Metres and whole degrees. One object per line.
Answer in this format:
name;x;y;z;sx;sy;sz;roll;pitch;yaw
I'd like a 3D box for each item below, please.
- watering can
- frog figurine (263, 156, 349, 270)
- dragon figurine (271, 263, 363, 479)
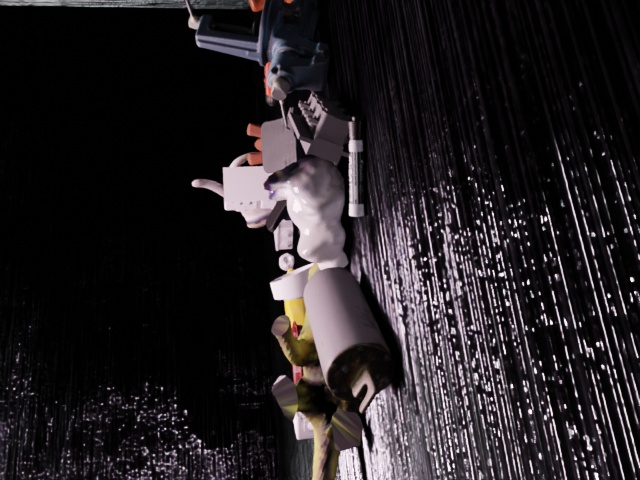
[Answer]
watering can;-0.218;-0.137;1.540;0.103;0.353;0.223;-12;103;41
frog figurine;0.002;-0.038;0.746;0.160;0.124;0.135;50;155;5
dragon figurine;0.011;0.216;0.787;0.242;0.122;0.411;12;-104;-82
